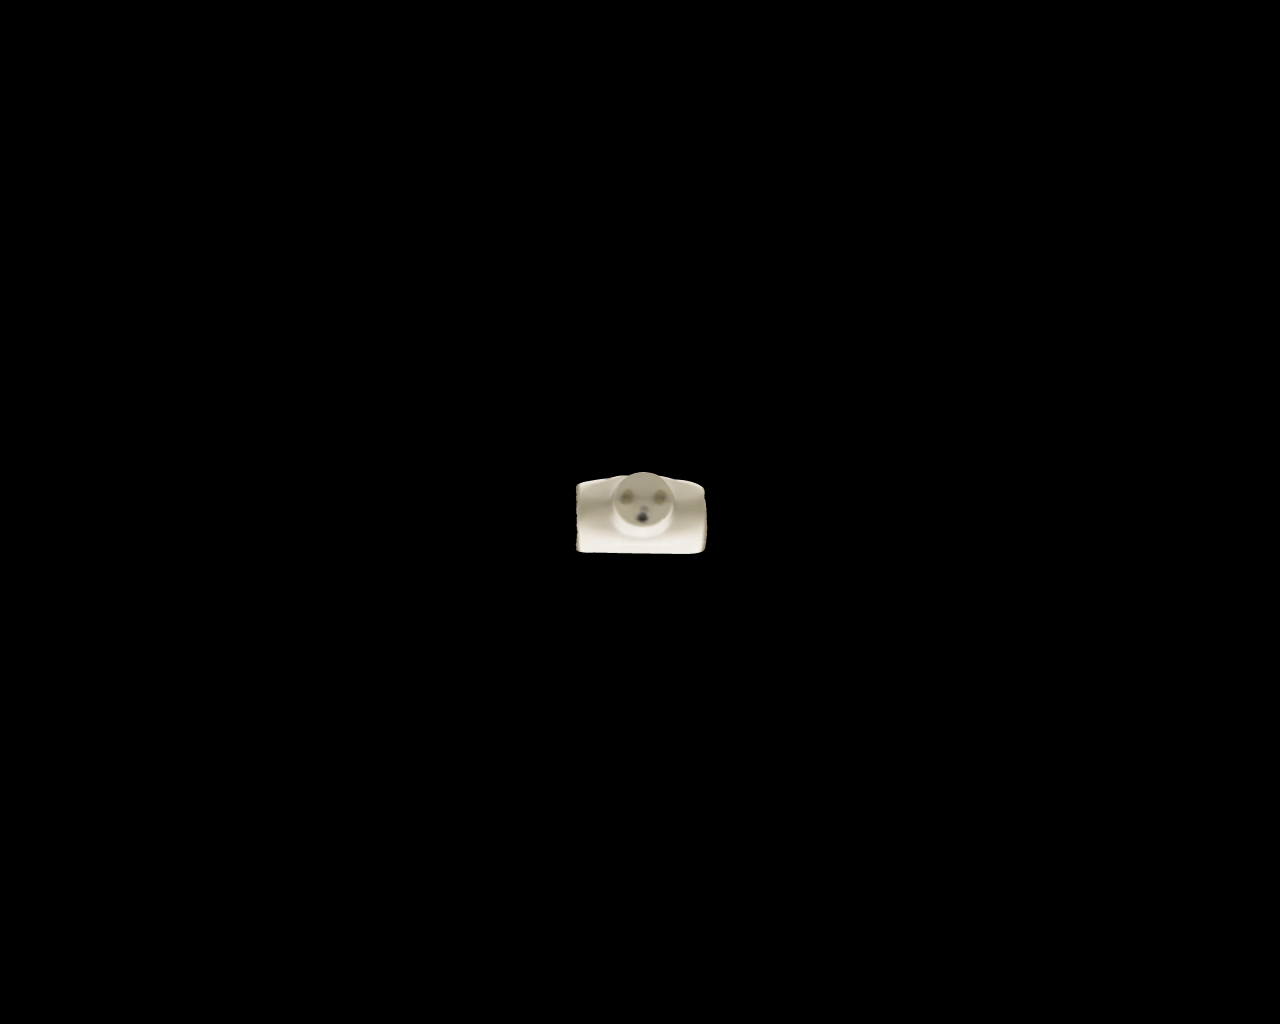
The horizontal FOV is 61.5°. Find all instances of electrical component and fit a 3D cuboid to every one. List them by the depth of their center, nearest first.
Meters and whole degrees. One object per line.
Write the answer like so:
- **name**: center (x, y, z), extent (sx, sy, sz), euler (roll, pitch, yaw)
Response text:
- **electrical component**: center (0.001, -0.003, 0.650), extent (0.077, 0.043, 0.079), euler (1, -19, -2)
